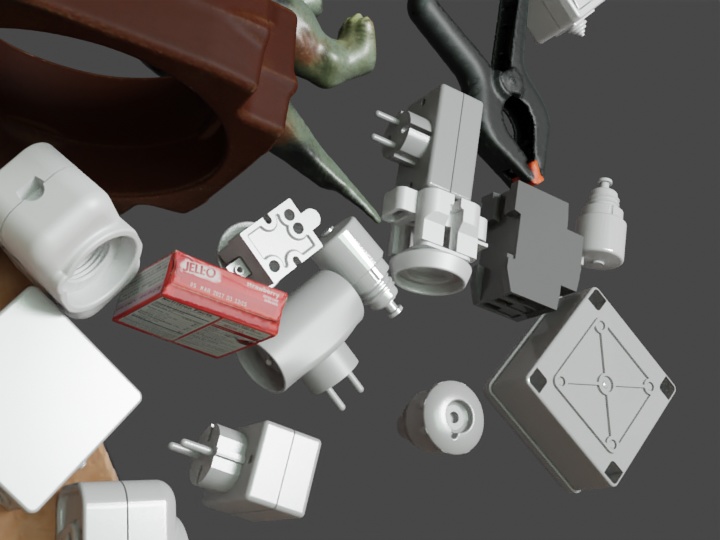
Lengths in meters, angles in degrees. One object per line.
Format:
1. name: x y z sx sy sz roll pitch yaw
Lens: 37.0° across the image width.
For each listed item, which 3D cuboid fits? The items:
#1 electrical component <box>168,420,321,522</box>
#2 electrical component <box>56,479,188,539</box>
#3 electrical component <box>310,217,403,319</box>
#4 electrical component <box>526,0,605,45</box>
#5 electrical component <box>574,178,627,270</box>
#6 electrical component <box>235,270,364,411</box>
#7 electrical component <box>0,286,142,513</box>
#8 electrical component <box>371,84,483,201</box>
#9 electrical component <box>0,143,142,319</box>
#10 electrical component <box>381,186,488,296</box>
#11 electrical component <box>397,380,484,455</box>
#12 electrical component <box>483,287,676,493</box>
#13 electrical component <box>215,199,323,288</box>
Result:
1. electrical component: -0.075 0.114 0.632 0.077 0.066 0.047 25 65 -24
2. electrical component: -0.131 0.165 0.591 0.059 0.054 0.095 5 74 -31
3. electrical component: 0.000 0.000 0.726 0.078 0.040 0.040 50 57 -11
4. electrical component: 0.163 -0.236 0.882 0.062 0.061 0.096 -40 99 -33
5. electrical component: 0.192 -0.036 0.856 0.040 0.040 0.078 21 66 -25
6. electrical component: -0.028 0.053 0.691 0.077 0.044 0.079 -41 99 -33
7. electrical component: -0.185 0.072 0.586 0.099 0.048 0.099 48 57 -11
8. electrical component: 0.041 -0.091 0.773 0.076 0.047 0.083 20 66 -26
9. electrical component: -0.160 -0.016 0.587 0.059 0.095 0.053 39 72 18
10. electrical component: 0.051 -0.018 0.753 0.078 0.058 0.057 20 64 -26
11. electrical component: 0.048 0.101 0.715 0.048 0.062 0.048 9 72 -30
12. electrical component: 0.163 0.088 0.793 0.108 0.056 0.108 50 57 -10
13. electrical component: -0.062 -0.012 0.682 0.066 0.055 0.048 -39 98 -33
